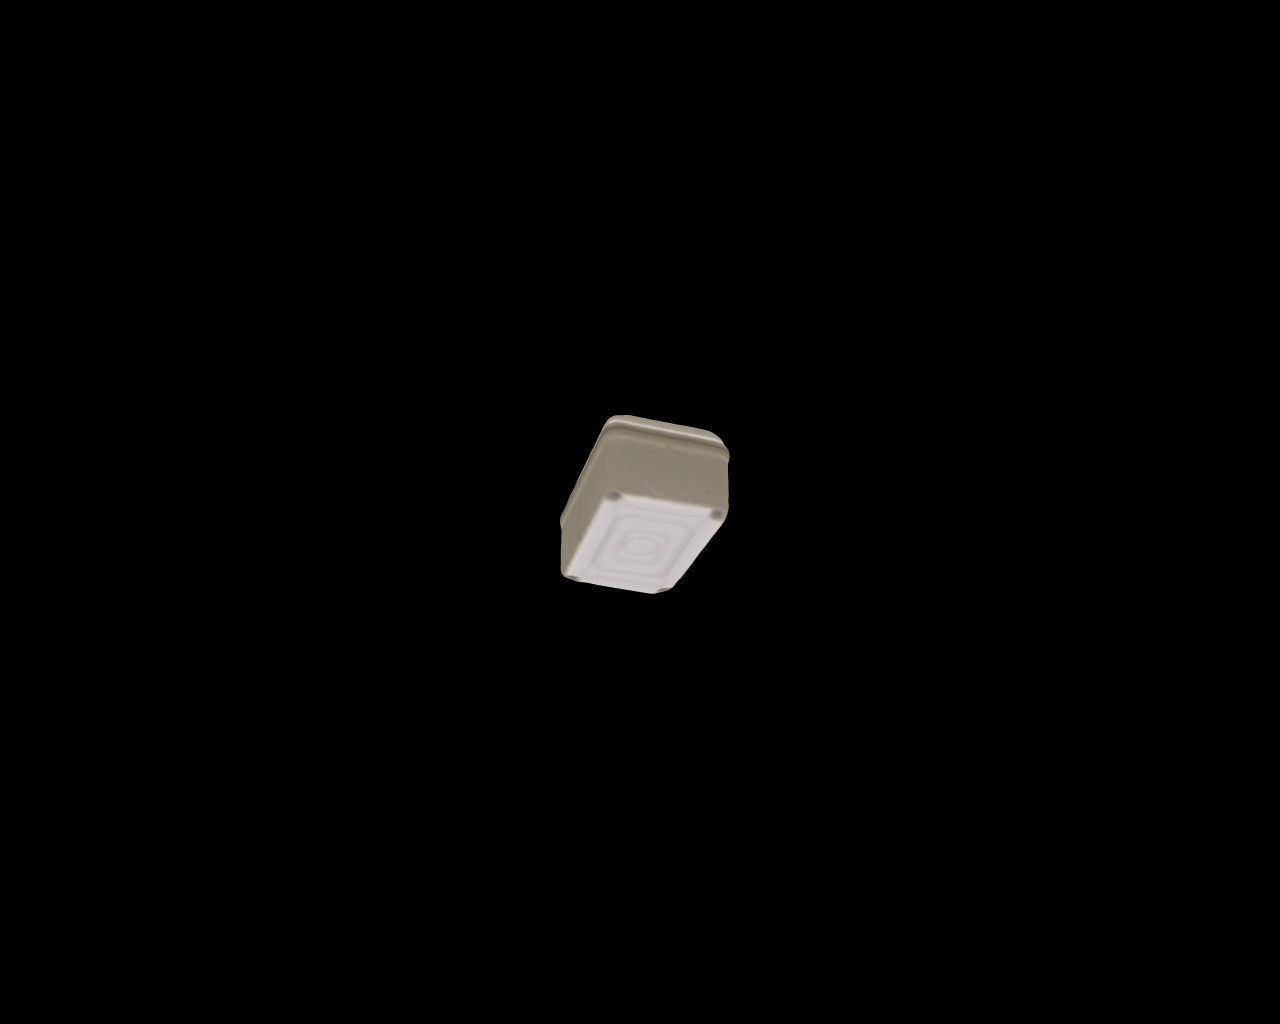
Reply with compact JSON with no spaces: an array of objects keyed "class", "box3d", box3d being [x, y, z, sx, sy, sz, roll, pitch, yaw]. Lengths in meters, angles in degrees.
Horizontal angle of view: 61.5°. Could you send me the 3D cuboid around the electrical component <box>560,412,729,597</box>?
[{"class":"electrical component","box3d":[0.001,-0.003,0.650,0.078,0.057,0.113,10,-34,-15]}]
